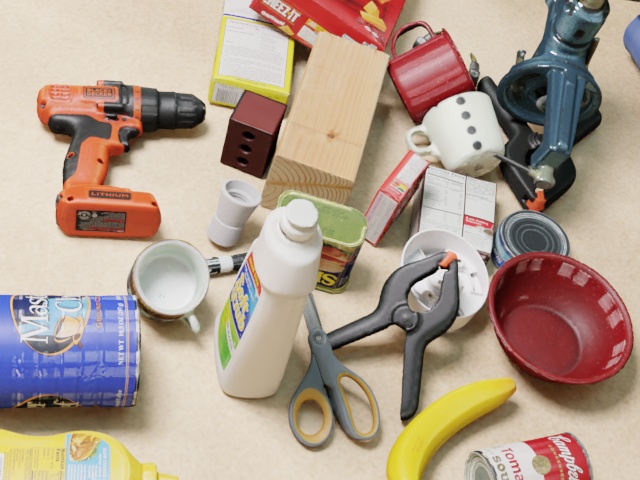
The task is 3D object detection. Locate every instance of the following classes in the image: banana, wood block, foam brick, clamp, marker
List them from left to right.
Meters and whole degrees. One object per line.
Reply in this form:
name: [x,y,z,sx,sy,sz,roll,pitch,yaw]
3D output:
marker: [-0.122,0.028,1.096,0.121,0.020,0.020,-8,57,-21]
foam brick: [-0.074,-0.117,1.180,0.053,0.078,0.051,20,53,1]
wood block: [0.007,-0.127,1.202,0.091,0.090,0.206,19,51,-3]
clamp: [0.075,0.079,1.062,0.120,0.039,0.171,27,83,5]
banana: [0.117,0.189,1.025,0.070,0.037,0.197,20,42,28]
clamp: [0.275,-0.111,1.299,0.164,0.036,0.210,10,49,-8]

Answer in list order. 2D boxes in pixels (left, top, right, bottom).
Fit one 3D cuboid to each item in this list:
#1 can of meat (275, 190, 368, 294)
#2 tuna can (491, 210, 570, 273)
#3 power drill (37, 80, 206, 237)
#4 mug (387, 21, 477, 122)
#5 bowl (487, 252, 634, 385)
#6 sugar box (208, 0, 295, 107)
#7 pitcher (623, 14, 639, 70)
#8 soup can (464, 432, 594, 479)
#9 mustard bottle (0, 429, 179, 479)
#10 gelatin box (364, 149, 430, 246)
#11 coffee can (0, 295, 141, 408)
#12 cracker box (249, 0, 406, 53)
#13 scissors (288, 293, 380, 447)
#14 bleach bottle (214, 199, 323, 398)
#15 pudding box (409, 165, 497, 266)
can of meat: [-0.007,0.001,1.106,0.102,0.084,0.057,16,52,-4]
tuna can: [0.237,0.008,1.201,0.086,0.034,0.086,8,53,-10]
power drill: [-0.209,-0.091,1.137,0.184,0.057,0.187,0,52,-11]
mug: [0.125,-0.202,1.266,0.081,0.093,0.117,-26,91,6]
bowl: [0.245,0.093,1.127,0.162,0.055,0.162,7,53,-10]
sugar box: [-0.079,-0.232,1.284,0.093,0.048,0.176,11,49,-8]
pitcher: [0.505,-0.194,1.377,0.149,0.145,0.243,-12,61,-8]
soup can: [0.196,0.224,1.010,0.102,0.069,0.068,-6,57,-19]
mustard bottle: [-0.216,0.210,0.910,0.191,0.058,0.096,3,48,-13]
gelatin box: [0.079,-0.044,1.161,0.030,0.089,0.073,34,53,7]
coffee can: [-0.236,0.100,0.958,0.140,0.103,0.103,1,54,-15]
cracker box: [0.024,-0.317,1.322,0.164,0.072,0.213,33,45,-11]
scissors: [-0.015,0.112,1.035,0.096,0.016,0.202,-28,78,-17]
bleach bottle: [-0.044,0.044,0.958,0.068,0.251,0.102,3,54,-14]
pudding box: [0.150,-0.025,1.199,0.090,0.039,0.113,15,50,-4]
